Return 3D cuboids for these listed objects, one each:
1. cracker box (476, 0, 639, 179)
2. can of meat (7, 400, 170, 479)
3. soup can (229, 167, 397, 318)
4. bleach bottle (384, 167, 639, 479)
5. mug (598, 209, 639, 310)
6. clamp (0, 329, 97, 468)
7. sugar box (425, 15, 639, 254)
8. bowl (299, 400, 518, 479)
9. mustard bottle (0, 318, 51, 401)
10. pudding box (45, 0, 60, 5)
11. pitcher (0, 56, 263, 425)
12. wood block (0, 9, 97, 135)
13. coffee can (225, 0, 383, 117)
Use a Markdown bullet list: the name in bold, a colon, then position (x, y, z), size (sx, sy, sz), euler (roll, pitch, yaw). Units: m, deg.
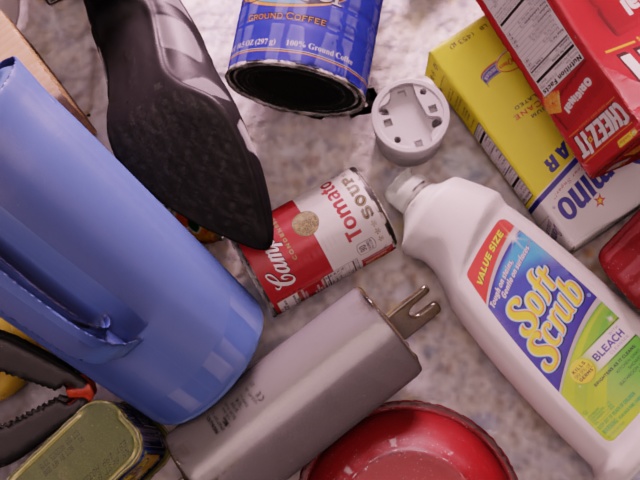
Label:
- **cracker box**: position (0.205, -0.169, 0.742), size (0.164, 0.072, 0.214), euler (-23, 75, -28)
- **can of meat**: position (-0.156, 0.155, 0.722), size (0.102, 0.084, 0.057), euler (-44, 79, -5)
- **soup can**: position (-0.005, 0.001, 0.752), size (0.102, 0.068, 0.068), euler (-29, 78, -3)
- **bleach bottle**: position (0.139, 0.048, 0.737), size (0.251, 0.068, 0.102), euler (43, 84, 13)
- **mug**: position (0.251, 0.015, 0.722), size (0.082, 0.117, 0.093), euler (-48, 38, 19)
- **clamp**: position (-0.257, 0.118, 0.710), size (0.210, 0.036, 0.164), euler (3, 92, -6)
- **sugar box**: position (0.163, -0.085, 0.769), size (0.093, 0.048, 0.176), euler (-34, 77, -6)
- **bowl**: position (0.060, 0.187, 0.716), size (0.162, 0.055, 0.162), euler (-1, 78, 4)
- **mustard bottle**: position (-0.259, 0.073, 0.759), size (0.191, 0.058, 0.096), euler (-11, 78, 1)
- **pudding box**: position (-0.173, -0.229, 0.799), size (0.113, 0.090, 0.039), euler (-22, 79, -2)
- **pitcher**: position (-0.151, 0.016, 0.672), size (0.242, 0.145, 0.149), euler (44, 57, -25)
- **wood block**: position (-0.278, -0.062, 0.772), size (0.206, 0.090, 0.091), euler (-38, 78, -4)
- **coffee can**: position (-0.005, -0.172, 0.770), size (0.103, 0.103, 0.140), euler (10, 79, 6)
